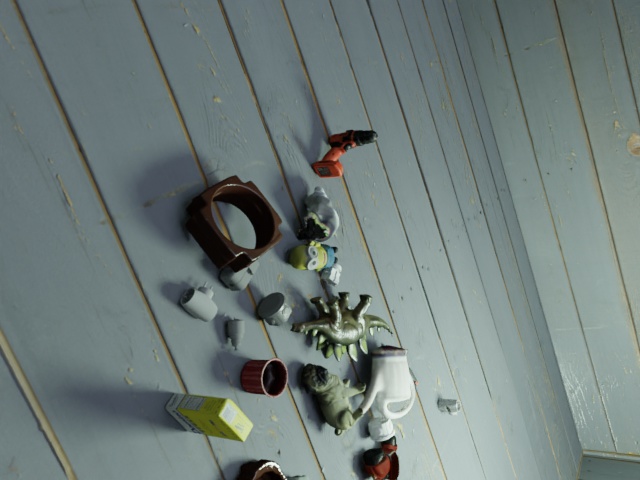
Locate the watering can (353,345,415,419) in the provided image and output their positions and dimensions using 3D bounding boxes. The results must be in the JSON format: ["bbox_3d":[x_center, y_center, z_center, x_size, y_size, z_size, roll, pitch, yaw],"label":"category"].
[{"bbox_3d":[0.202,0.446,1.617,0.103,0.227,0.346,-16,-20,37],"label":"watering can"}]

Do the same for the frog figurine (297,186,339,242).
[{"bbox_3d":[0.005,-0.077,1.526,0.123,0.134,0.163,12,42,10],"label":"frog figurine"}]
